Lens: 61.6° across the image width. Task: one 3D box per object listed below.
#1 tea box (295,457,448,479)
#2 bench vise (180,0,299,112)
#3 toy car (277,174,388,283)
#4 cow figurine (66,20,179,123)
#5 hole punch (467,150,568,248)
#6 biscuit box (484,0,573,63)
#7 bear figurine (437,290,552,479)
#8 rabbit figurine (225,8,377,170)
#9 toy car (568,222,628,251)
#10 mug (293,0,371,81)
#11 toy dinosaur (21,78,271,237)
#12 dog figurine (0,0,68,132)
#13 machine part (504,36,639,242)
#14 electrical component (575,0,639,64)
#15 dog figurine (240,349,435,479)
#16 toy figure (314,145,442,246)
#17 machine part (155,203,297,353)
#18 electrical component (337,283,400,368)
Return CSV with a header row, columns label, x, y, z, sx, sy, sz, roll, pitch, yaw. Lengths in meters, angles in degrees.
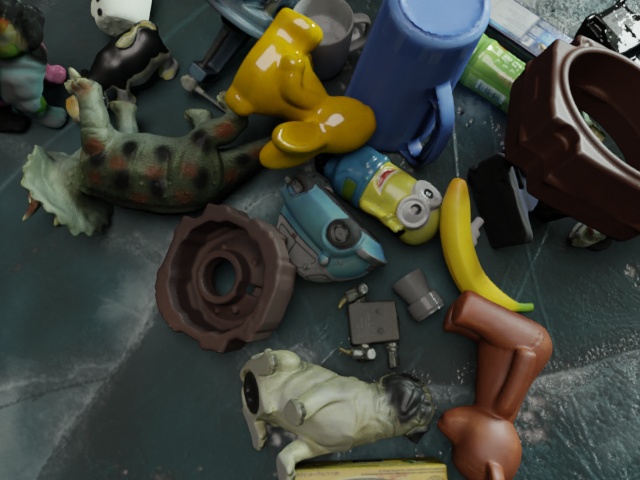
label,x,y,z,sx,sy,sz,roll,pitch,yaw
tea box,0.056,0.297,0.597,0.170,0.068,0.098,0,75,0
bench vise,-0.106,-0.301,0.734,0.129,0.224,0.240,40,112,-5
toy car,-0.001,-0.002,0.669,0.103,0.109,0.162,-48,68,7
cow figurine,-0.284,-0.228,0.741,0.167,0.098,0.068,-41,83,-9
hole punch,0.252,-0.059,0.663,0.092,0.142,0.115,-20,88,-3
biscuit box,0.301,-0.261,0.750,0.203,0.062,0.059,41,79,11
bear figurine,0.178,0.174,0.607,0.132,0.120,0.196,25,82,12
rabbit figurine,-0.015,-0.161,0.642,0.173,0.122,0.162,33,68,-9
toy car,0.411,-0.039,0.678,0.202,0.073,0.056,-21,78,-4
mug,0.013,-0.273,0.739,0.110,0.107,0.081,-19,76,-8
toy dinosaur,-0.205,-0.094,0.697,0.405,0.131,0.192,3,87,-2
dog figurine,-0.427,-0.238,0.686,0.192,0.219,0.108,-4,71,0
machine part,0.315,-0.117,0.598,0.201,0.087,0.201,26,56,-11
electrical component,0.428,-0.273,0.757,0.075,0.047,0.119,-26,74,-5
dog figurine,0.018,0.181,0.634,0.190,0.121,0.173,-3,33,-32
toy figure,0.078,-0.065,0.694,0.180,0.089,0.082,34,93,19
machine part,-0.113,0.046,0.648,0.180,0.056,0.179,-3,82,25
electrical component,0.060,0.105,0.663,0.078,0.045,0.102,0,75,3
